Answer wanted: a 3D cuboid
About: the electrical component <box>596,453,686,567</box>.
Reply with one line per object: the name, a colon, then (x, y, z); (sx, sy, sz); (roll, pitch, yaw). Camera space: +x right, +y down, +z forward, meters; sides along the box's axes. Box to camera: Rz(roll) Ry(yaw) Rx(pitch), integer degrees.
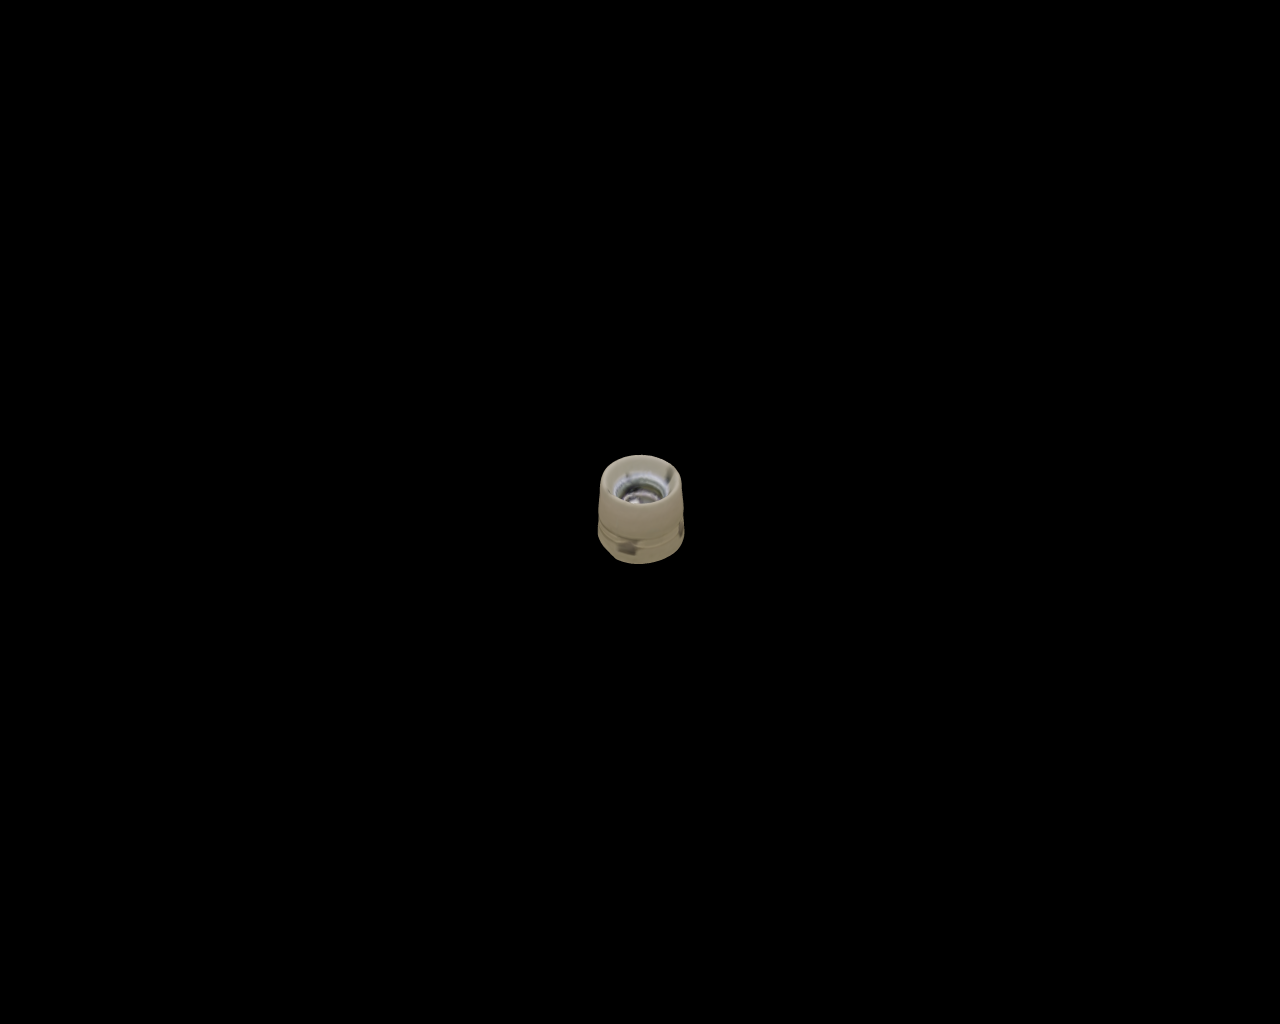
electrical component: (0.001, -0.003, 0.650); (0.055, 0.047, 0.055); (0, 42, 0)
